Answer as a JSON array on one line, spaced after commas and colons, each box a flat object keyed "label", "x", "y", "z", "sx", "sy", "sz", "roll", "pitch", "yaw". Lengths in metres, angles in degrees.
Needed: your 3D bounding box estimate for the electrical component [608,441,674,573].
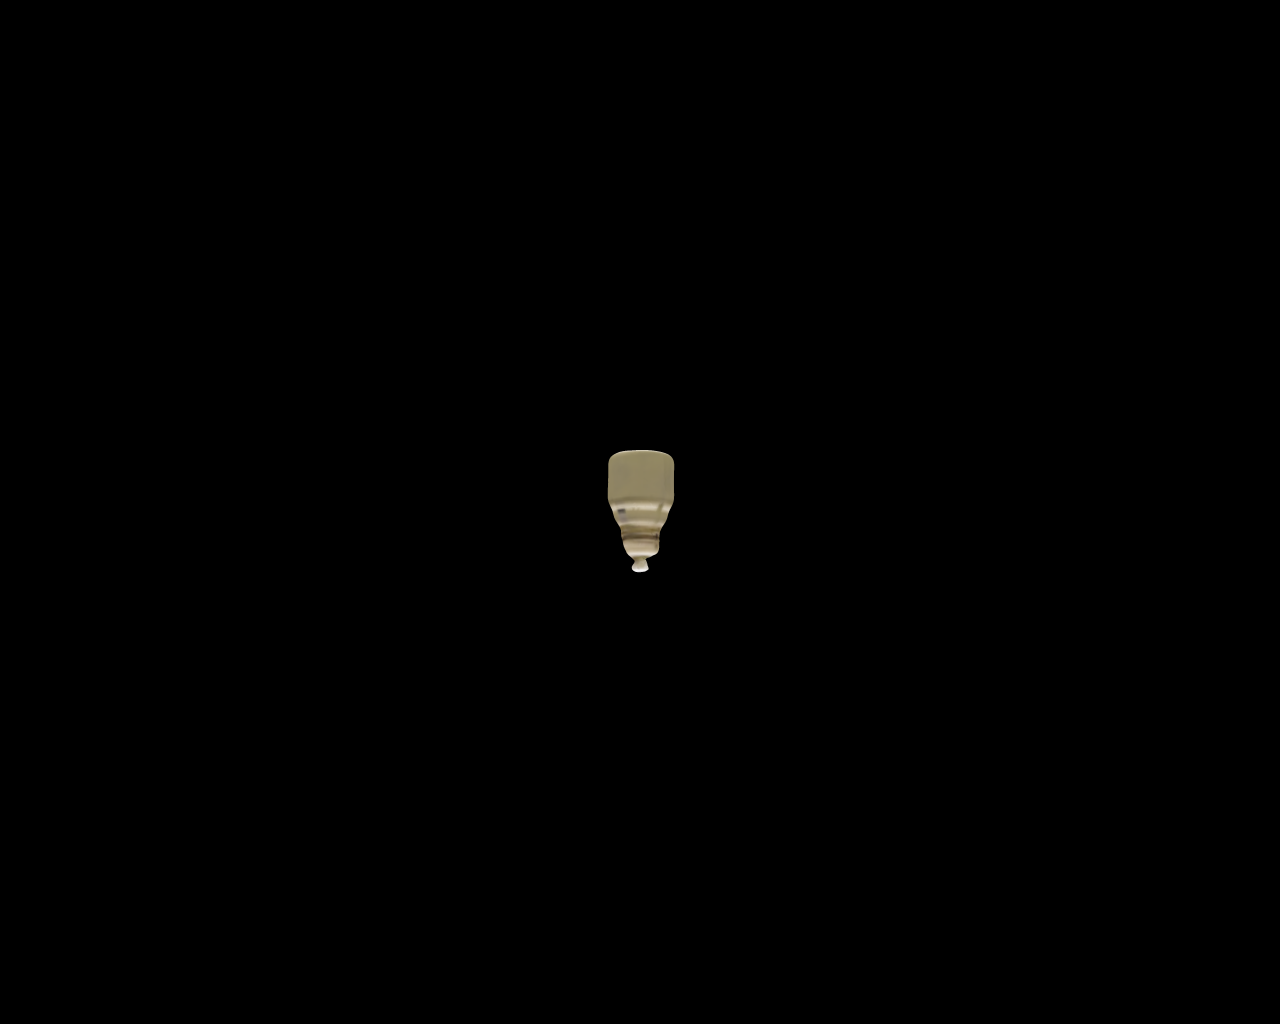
[{"label": "electrical component", "x": 0.001, "y": -0.003, "z": 0.650, "sx": 0.040, "sy": 0.078, "sz": 0.040, "roll": 0, "pitch": -7, "yaw": 0}]
